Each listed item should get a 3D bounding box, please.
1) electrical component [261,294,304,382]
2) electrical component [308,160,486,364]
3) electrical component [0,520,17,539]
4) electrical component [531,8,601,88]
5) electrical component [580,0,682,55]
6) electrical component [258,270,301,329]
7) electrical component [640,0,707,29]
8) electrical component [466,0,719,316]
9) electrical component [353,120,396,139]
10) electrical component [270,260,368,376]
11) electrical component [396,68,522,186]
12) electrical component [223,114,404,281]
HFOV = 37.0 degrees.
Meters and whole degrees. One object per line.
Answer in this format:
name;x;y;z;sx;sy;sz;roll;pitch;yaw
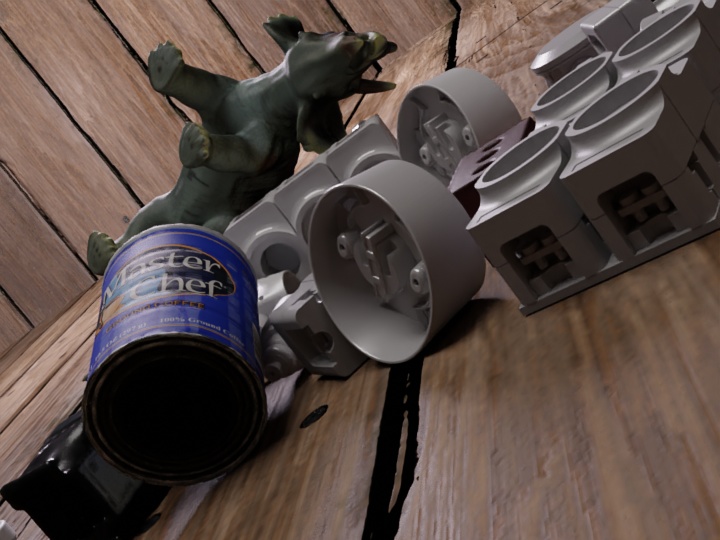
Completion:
electrical component;-0.045;0.047;0.697;0.040;0.040;0.078;-32;15;26
electrical component;0.018;-0.007;0.583;0.064;0.099;0.099;-36;9;-27
electrical component;-0.223;0.186;0.669;0.040;0.046;0.040;-36;11;8
electrical component;0.176;-0.162;0.827;0.080;0.051;0.080;-36;11;8
electrical component;0.196;-0.155;0.696;0.077;0.065;0.047;-36;11;9
electrical component;-0.078;0.045;0.795;0.077;0.043;0.079;-30;23;17
electrical component;0.200;-0.134;0.633;0.047;0.055;0.055;-26;16;32
electrical component;0.134;-0.067;0.548;0.105;0.060;0.186;-29;14;38
electrical component;0.012;-0.094;0.990;0.051;0.080;0.080;-38;10;25
electrical component;-0.004;0.019;0.655;0.089;0.050;0.056;-42;12;-20
electrical component;0.069;-0.090;0.760;0.064;0.099;0.099;-36;9;-27
electrical component;-0.021;-0.040;0.843;0.150;0.089;0.061;-35;11;10
